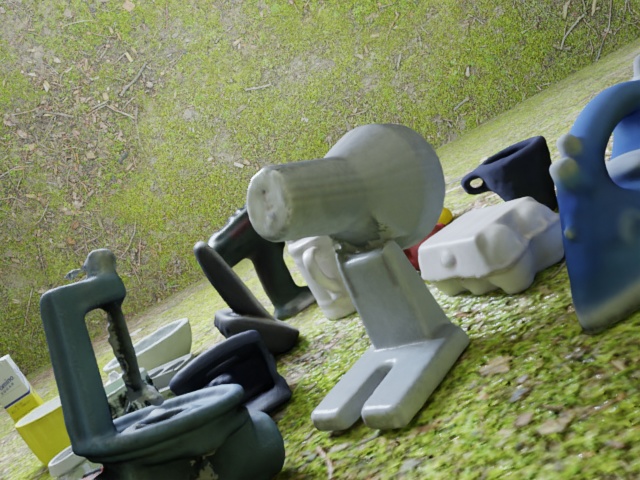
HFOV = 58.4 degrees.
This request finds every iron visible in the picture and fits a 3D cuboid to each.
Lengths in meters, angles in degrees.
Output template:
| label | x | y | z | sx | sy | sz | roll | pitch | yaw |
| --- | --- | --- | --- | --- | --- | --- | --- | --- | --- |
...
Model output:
| label | x | y | z | sx | sy | sz | roll | pitch | yaw |
| --- | --- | --- | --- | --- | --- | --- | --- | --- | --- |
| iron | 0.243 | -0.054 | 0.458 | 0.259 | 0.141 | 0.118 | -34 | 8 | -35 |

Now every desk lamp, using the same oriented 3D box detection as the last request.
| label | x | y | z | sx | sy | sz | roll | pitch | yaw |
| --- | --- | --- | --- | --- | --- | --- | --- | --- | --- |
| desk lamp | 0.039 | 0.015 | 0.491 | 0.117 | 0.213 | 0.204 | -23 | 9 | 42 |

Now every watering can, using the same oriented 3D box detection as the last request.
| label | x | y | z | sx | sy | sz | roll | pitch | yaw |
| --- | --- | --- | --- | --- | --- | --- | --- | --- | --- |
| watering can | 0.006 | 0.004 | 0.810 | 0.101 | 0.194 | 0.173 | -29 | 7 | -2 |

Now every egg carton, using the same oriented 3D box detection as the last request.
| label | x | y | z | sx | sy | sz | roll | pitch | yaw |
| --- | --- | --- | --- | --- | --- | --- | --- | --- | --- |
| egg carton | 0.171 | 0.011 | 0.593 | 0.107 | 0.069 | 0.150 | -32 | 7 | -25 |

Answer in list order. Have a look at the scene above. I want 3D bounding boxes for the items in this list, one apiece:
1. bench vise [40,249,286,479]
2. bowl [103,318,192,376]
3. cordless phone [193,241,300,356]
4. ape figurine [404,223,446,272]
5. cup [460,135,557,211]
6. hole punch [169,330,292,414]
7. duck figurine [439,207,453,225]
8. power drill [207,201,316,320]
| label | x | y | z | sx | sy | sz | roll | pitch | yaw |
| --- | --- | --- | --- | --- | --- | --- | --- | --- | --- |
| bench vise | -0.137 | 0.125 | 0.375 | 0.121 | 0.220 | 0.208 | -25 | 8 | 33 |
| bowl | -0.290 | 0.212 | 1.017 | 0.167 | 0.075 | 0.167 | -29 | 7 | 4 |
| cordless phone | -0.116 | 0.079 | 0.793 | 0.094 | 0.185 | 0.147 | -32 | 7 | -19 |
| ape figurine | 0.135 | -0.006 | 0.780 | 0.077 | 0.092 | 0.076 | -27 | 7 | 16 |
| cup | 0.250 | -0.067 | 0.738 | 0.117 | 0.095 | 0.092 | -26 | 7 | 24 |
| hole punch | -0.099 | 0.148 | 0.605 | 0.109 | 0.091 | 0.101 | -31 | 7 | -13 |
| duck figurine | 0.170 | -0.052 | 1.011 | 0.104 | 0.086 | 0.078 | -26 | 7 | 24 |
| power drill | -0.072 | 0.018 | 0.977 | 0.230 | 0.208 | 0.075 | -32 | 7 | -22 |
